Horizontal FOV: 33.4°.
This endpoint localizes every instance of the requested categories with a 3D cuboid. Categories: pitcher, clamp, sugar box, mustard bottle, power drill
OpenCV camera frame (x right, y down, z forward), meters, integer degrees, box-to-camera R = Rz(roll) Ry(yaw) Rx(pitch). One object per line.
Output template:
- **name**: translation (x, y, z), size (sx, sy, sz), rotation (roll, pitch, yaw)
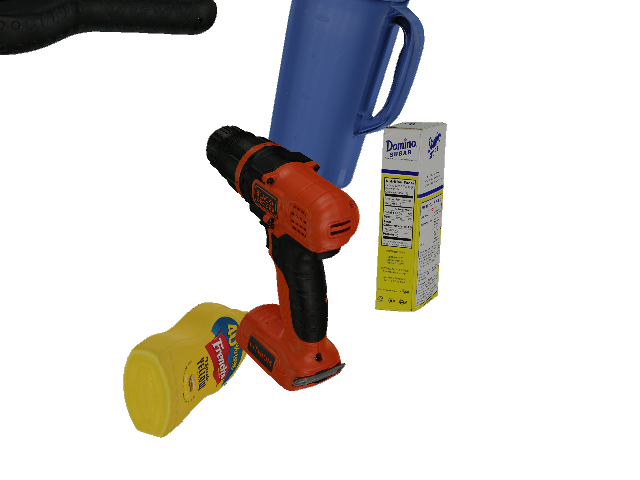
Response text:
- **pitcher**: translation (0.019, -0.181, 1.237), size (0.145, 0.243, 0.149), rotation (9, 23, -12)
- **clamp**: translation (-0.160, -0.144, 0.627), size (0.171, 0.039, 0.120), rotation (-11, 31, -29)
- **sugar box**: translation (0.088, -0.025, 1.035), size (0.048, 0.176, 0.093), rotation (3, 10, 21)
- **mustard bottle**: translation (-0.124, 0.117, 1.099), size (0.058, 0.096, 0.191), rotation (10, 24, 26)
- **power drill**: translation (-0.037, 0.013, 0.865), size (0.057, 0.188, 0.185), rotation (-18, 34, -27)
